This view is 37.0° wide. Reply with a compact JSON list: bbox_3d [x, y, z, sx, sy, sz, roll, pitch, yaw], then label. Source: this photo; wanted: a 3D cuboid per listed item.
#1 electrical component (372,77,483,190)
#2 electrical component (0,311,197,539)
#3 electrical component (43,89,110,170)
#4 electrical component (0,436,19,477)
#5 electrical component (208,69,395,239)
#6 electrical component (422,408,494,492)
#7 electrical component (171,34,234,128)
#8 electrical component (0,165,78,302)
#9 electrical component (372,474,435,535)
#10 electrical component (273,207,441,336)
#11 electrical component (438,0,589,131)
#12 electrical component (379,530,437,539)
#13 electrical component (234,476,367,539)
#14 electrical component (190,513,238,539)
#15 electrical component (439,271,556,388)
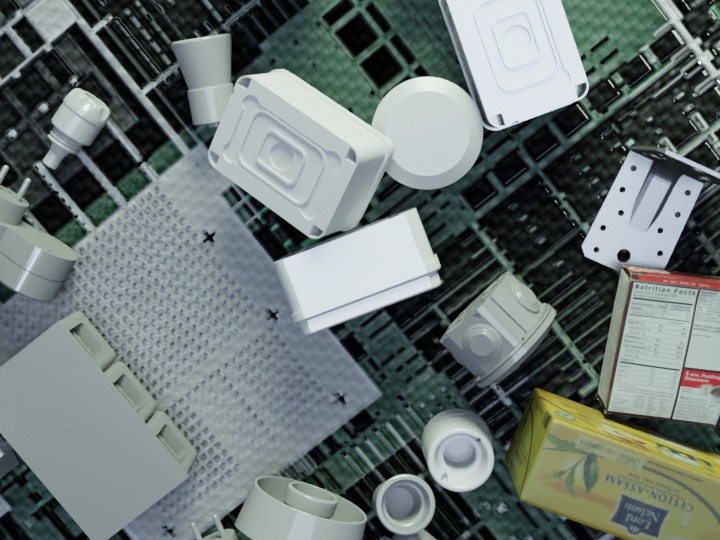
[{"bbox_3d":[0.049,-0.100,0.790,0.080,0.051,0.080,0,98,1],"label":"electrical component"},{"bbox_3d":[-0.207,0.118,0.820,0.089,0.061,0.150,-38,95,5],"label":"electrical component"},{"bbox_3d":[-0.216,-0.103,0.804,0.035,0.035,0.061,36,99,-4],"label":"electrical component"},{"bbox_3d":[-0.308,0.142,0.795,0.079,0.121,0.063,-27,94,5],"label":"electrical component"},{"bbox_3d":[-0.041,-0.084,0.767,0.113,0.057,0.078,36,118,18],"label":"electrical component"},{"bbox_3d":[0.076,0.139,0.824,0.055,0.047,0.055,0,98,1],"label":"electrical component"},{"bbox_3d":[-0.111,-0.138,0.794,0.044,0.044,0.065,-9,102,2],"label":"electrical component"},{"bbox_3d":[-0.273,-0.042,0.804,0.138,0.052,0.073,31,97,-3],"label":"electrical component"},{"bbox_3d":[0.030,0.178,0.821,0.044,0.065,0.044,1,80,-7],"label":"electrical component"},{"bbox_3d":[0.000,0.000,0.792,0.113,0.078,0.057,-21,94,4],"label":"electrical component"},{"bbox_3d":[0.110,-0.164,0.777,0.078,0.057,0.113,-20,97,3],"label":"electrical component"},{"bbox_3d":[0.028,0.248,0.837,0.059,0.053,0.095,38,97,-4],"label":"electrical component"},{"bbox_3d":[-0.044,0.197,0.812,0.099,0.099,0.064,19,92,-1],"label":"electrical component"},{"bbox_3d":[-0.108,0.230,0.842,0.077,0.044,0.079,-22,97,4],"label":"electrical component"},{"bbox_3d":[0.102,0.044,0.796,0.051,0.080,0.080,44,96,1],"label":"electrical component"}]
